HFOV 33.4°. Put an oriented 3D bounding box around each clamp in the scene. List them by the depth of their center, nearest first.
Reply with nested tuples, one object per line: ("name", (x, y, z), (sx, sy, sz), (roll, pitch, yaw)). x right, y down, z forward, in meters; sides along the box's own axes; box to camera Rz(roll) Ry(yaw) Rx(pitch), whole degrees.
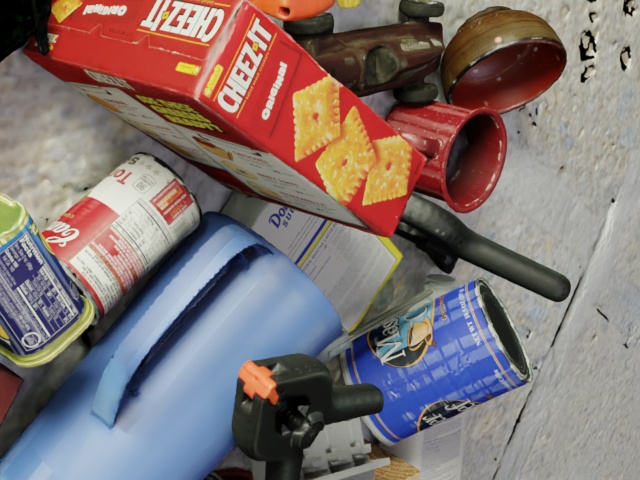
("clamp", (-0.021, 0.133, 0.734), (0.120, 0.039, 0.171), (-58, 147, -6))
("clamp", (0.113, -0.002, 0.936), (0.209, 0.165, 0.036), (31, 79, -40))

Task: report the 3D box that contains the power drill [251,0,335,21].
("power drill", (-0.021, -0.236, 0.654), (0.057, 0.185, 0.188), (-26, 134, -41))

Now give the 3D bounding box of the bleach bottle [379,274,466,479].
("bleach bottle", (0.109, 0.156, 1.062), (0.102, 0.068, 0.251), (-10, 112, -46))

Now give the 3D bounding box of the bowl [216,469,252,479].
("bowl", (-0.059, 0.273, 0.883), (0.161, 0.055, 0.162), (8, 78, -44))

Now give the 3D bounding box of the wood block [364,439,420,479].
("wood block", (0.022, 0.301, 1.006), (0.090, 0.090, 0.206), (-15, 118, -44))

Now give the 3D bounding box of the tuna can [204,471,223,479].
("tuna can", (-0.106, 0.220, 0.827), (0.086, 0.086, 0.034), (-43, 136, -28))

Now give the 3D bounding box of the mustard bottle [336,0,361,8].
("mustard bottle", (0.015, -0.262, 0.766), (0.096, 0.058, 0.192), (-29, 127, -37))

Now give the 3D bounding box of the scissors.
("scissors", (-0.001, 0.091, 0.884), (0.201, 0.096, 0.016), (-30, 98, -36))

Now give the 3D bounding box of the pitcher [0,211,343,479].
("pitcher", (-0.108, 0.102, 0.737), (0.242, 0.145, 0.149), (-49, 117, -18))

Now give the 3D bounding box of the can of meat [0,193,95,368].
("can of meat", (-0.192, 0.016, 0.625), (0.057, 0.102, 0.084), (-44, 133, -25))

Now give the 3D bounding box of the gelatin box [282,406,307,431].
("gelatin box", (-0.035, 0.155, 0.921), (0.073, 0.030, 0.089), (-46, 136, -27))

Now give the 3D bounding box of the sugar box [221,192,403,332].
("sugar box", (-0.006, 0.001, 0.873), (0.093, 0.048, 0.176), (-55, 136, -12))

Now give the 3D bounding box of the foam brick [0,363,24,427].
("foam brick", (-0.232, 0.089, 0.649), (0.078, 0.053, 0.051), (35, 80, -49))

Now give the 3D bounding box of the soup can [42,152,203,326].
("soup can", (-0.135, -0.002, 0.706), (0.102, 0.069, 0.068), (-46, 136, -26))

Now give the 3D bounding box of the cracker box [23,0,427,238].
("cracker box", (-0.054, -0.086, 0.685), (0.213, 0.164, 0.072), (34, 78, -50))

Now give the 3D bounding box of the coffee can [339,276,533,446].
("coffee can", (0.102, 0.108, 0.946), (0.140, 0.103, 0.102), (-28, 142, 17))

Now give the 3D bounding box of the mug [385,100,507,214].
("mug", (0.096, -0.079, 0.922), (0.117, 0.082, 0.093), (5, 103, -50))
